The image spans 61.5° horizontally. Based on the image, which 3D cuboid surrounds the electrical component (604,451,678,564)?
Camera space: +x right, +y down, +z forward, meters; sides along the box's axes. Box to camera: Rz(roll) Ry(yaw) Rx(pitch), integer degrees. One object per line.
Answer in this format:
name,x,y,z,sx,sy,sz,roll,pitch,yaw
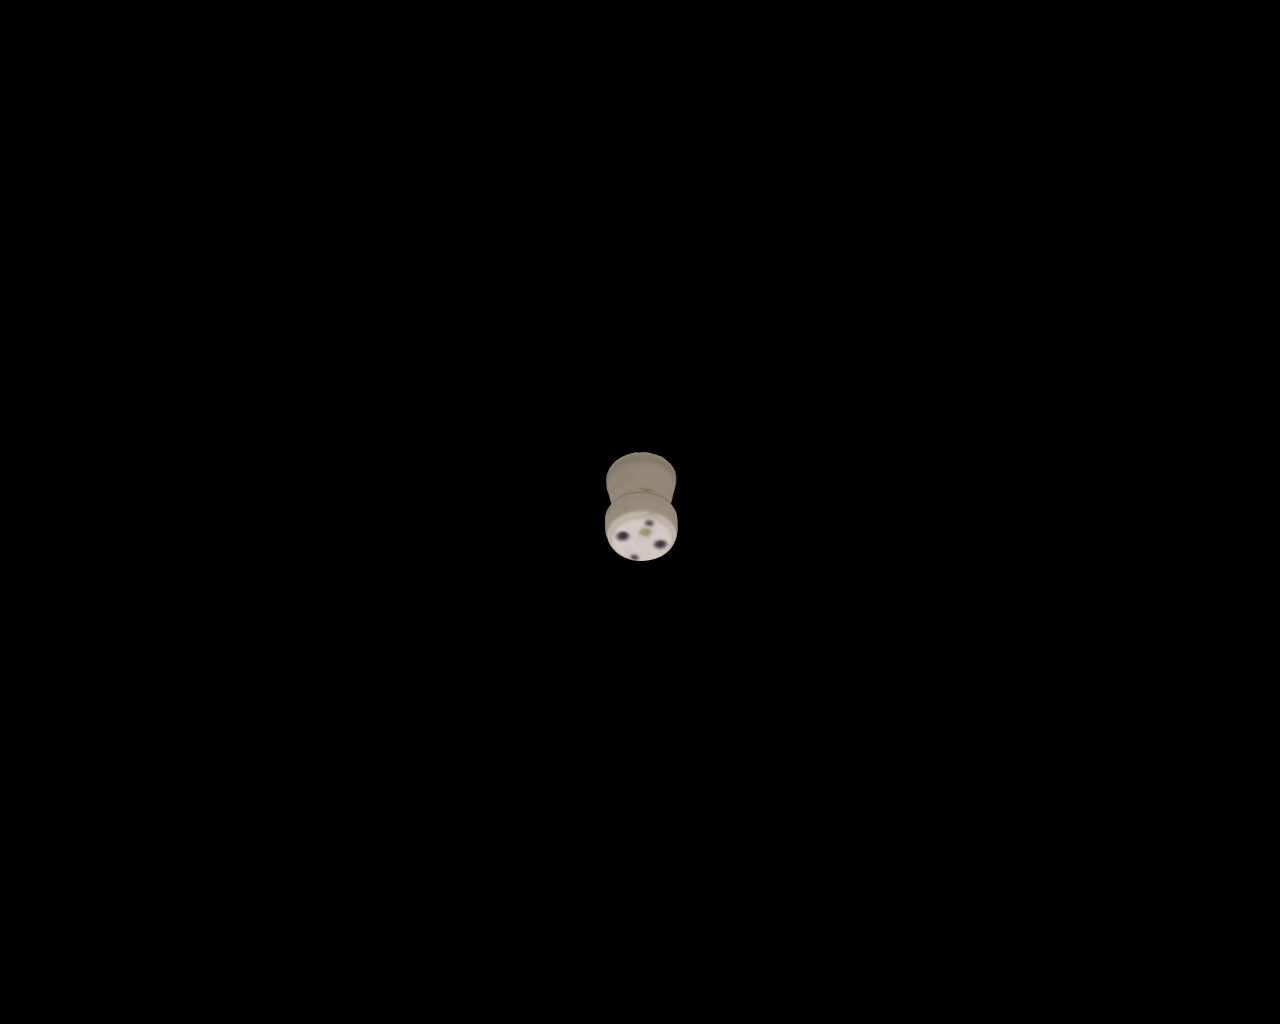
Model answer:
electrical component,0.001,-0.003,0.650,0.045,0.044,0.055,0,44,0
